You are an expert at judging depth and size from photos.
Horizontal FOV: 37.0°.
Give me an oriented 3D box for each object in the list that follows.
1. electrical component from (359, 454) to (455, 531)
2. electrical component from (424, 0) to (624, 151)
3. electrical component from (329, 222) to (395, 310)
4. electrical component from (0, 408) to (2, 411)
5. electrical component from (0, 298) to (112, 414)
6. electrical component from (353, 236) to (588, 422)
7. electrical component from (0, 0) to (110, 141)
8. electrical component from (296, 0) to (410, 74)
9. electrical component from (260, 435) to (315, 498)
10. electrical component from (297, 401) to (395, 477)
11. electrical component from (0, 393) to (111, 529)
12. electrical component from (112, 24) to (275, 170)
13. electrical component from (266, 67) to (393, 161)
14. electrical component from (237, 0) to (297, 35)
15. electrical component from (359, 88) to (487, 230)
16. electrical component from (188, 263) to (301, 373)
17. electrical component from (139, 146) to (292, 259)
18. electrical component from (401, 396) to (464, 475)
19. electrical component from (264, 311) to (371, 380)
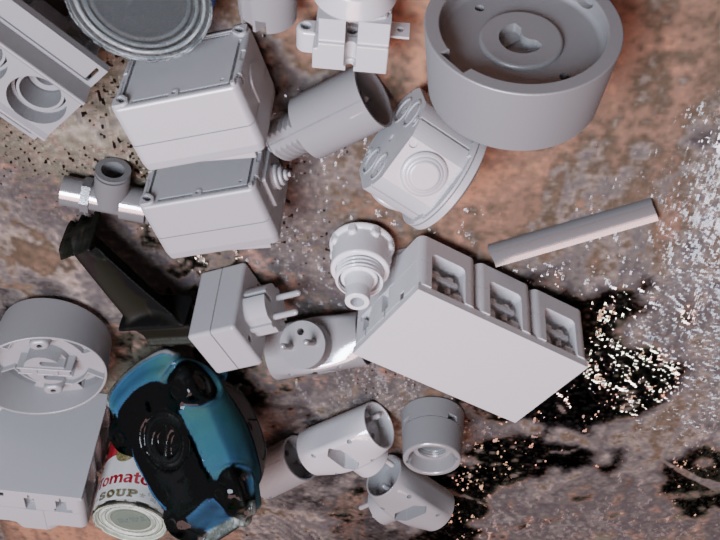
[{"bbox_3d":[0.034,0.215,1.012,0.079,0.043,0.077,-31,127,32],"label":"electrical component"},{"bbox_3d":[0.089,-0.115,0.606,0.108,0.108,0.060,3,143,2],"label":"electrical component"},{"bbox_3d":[0.000,0.000,0.768,0.048,0.062,0.048,3,137,2],"label":"electrical component"},{"bbox_3d":[-0.320,0.091,0.903,0.047,0.055,0.055,32,131,-32],"label":"electrical component"},{"bbox_3d":[-0.252,0.071,0.866,0.099,0.064,0.099,3,137,2],"label":"electrical component"},{"bbox_3d":[0.082,0.044,0.808,0.150,0.061,0.089,25,134,-20],"label":"electrical component"},{"bbox_3d":[-0.218,-0.142,0.633,0.079,0.063,0.121,-32,126,33],"label":"electrical component"},{"bbox_3d":[-0.004,-0.148,0.621,0.066,0.048,0.055,5,145,0],"label":"electrical component"},{"bbox_3d":[-0.083,0.187,0.991,0.081,0.043,0.043,-31,126,33],"label":"electrical component"},{"bbox_3d":[-0.002,0.158,0.953,0.077,0.043,0.079,-27,129,30],"label":"electrical component"},{"bbox_3d":[-0.321,0.158,0.936,0.186,0.105,0.060,7,137,-2],"label":"electrical component"},{"bbox_3d":[-0.106,-0.102,0.667,0.096,0.061,0.061,-8,136,14],"label":"electrical component"},{"bbox_3d":[-0.025,-0.094,0.682,0.081,0.043,0.043,-22,131,26],"label":"electrical component"},{"bbox_3d":[-0.053,-0.163,0.613,0.040,0.040,0.046,4,143,1],"label":"electrical component"},{"bbox_3d":[0.040,-0.070,0.677,0.051,0.080,0.080,31,132,-18],"label":"electrical component"},{"bbox_3d":[-0.080,0.032,0.807,0.077,0.065,0.047,-14,134,19],"label":"electrical component"},{"bbox_3d":[-0.089,-0.050,0.722,0.096,0.061,0.061,-8,136,14],"label":"electrical component"},{"bbox_3d":[0.063,0.144,0.930,0.055,0.047,0.055,3,137,2],"label":"electrical component"},{"bbox_3d":[-0.038,0.058,0.832,0.077,0.043,0.079,-11,172,16],"label":"electrical component"}]
